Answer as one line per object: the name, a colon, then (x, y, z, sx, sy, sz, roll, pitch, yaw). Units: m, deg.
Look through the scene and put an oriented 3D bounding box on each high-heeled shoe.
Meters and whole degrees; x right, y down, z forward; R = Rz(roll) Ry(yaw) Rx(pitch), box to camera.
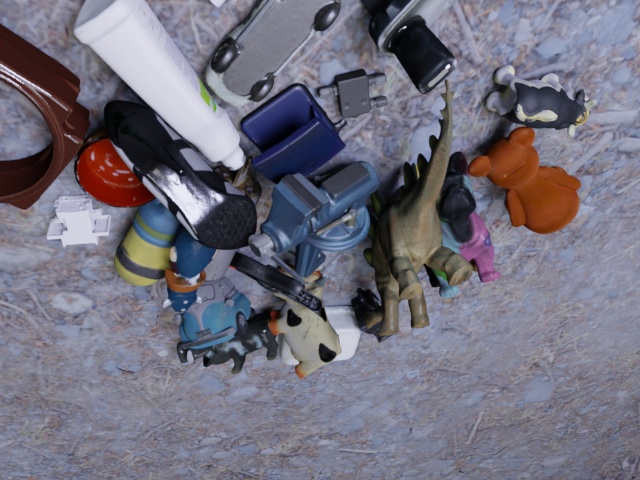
high-heeled shoe: (-0.171, -0.073, 0.672, 0.086, 0.145, 0.248, -47, 154, -10)

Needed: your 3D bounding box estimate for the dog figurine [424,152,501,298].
dog figurine: (0.213, -0.030, 0.883, 0.108, 0.191, 0.219, -16, 101, 3)

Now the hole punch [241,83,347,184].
hole punch: (-0.031, -0.127, 0.724, 0.142, 0.092, 0.115, -34, 136, 12)

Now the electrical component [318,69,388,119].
electrical component: (0.045, -0.194, 0.724, 0.094, 0.021, 0.063, -14, 136, -4)

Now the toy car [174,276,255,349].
toy car: (-0.173, 0.108, 0.890, 0.109, 0.162, 0.102, -16, 99, 12)

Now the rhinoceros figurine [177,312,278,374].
rhinoceros figurine: (-0.168, 0.190, 0.998, 0.190, 0.073, 0.112, -15, 136, -3)

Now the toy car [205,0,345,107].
toy car: (-0.054, -0.241, 0.628, 0.073, 0.056, 0.201, 34, 116, -31)

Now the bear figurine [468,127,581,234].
bear figurine: (0.319, -0.099, 0.851, 0.195, 0.132, 0.120, 39, 113, -20)

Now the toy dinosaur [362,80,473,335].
toy dinosaur: (0.130, -0.004, 0.801, 0.105, 0.199, 0.470, -8, 146, -21)

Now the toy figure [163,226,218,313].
toy figure: (-0.184, 0.039, 0.759, 0.064, 0.058, 0.154, 17, 125, -13)

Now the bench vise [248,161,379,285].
bench vise: (-0.010, -0.009, 0.789, 0.223, 0.129, 0.240, -47, 163, -31)

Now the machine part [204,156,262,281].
machine part: (-0.149, -0.021, 0.796, 0.079, 0.079, 0.243, 12, 129, -26)

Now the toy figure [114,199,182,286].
toy figure: (-0.239, -0.010, 0.779, 0.089, 0.082, 0.180, 10, 131, -29)

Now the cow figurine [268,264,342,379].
cow figurine: (-0.023, 0.130, 0.939, 0.127, 0.085, 0.194, -25, 103, 5)

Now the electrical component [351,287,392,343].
electrical component: (0.093, 0.138, 1.022, 0.048, 0.075, 0.119, -35, 136, 17)

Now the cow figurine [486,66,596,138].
cow figurine: (0.328, -0.189, 0.759, 0.167, 0.098, 0.068, 4, 125, -19)

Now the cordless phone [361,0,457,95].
cordless phone: (0.128, -0.245, 0.585, 0.146, 0.184, 0.088, -40, 126, 22)

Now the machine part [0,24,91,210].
machine part: (-0.389, -0.137, 0.610, 0.201, 0.087, 0.201, -39, 132, 21)
